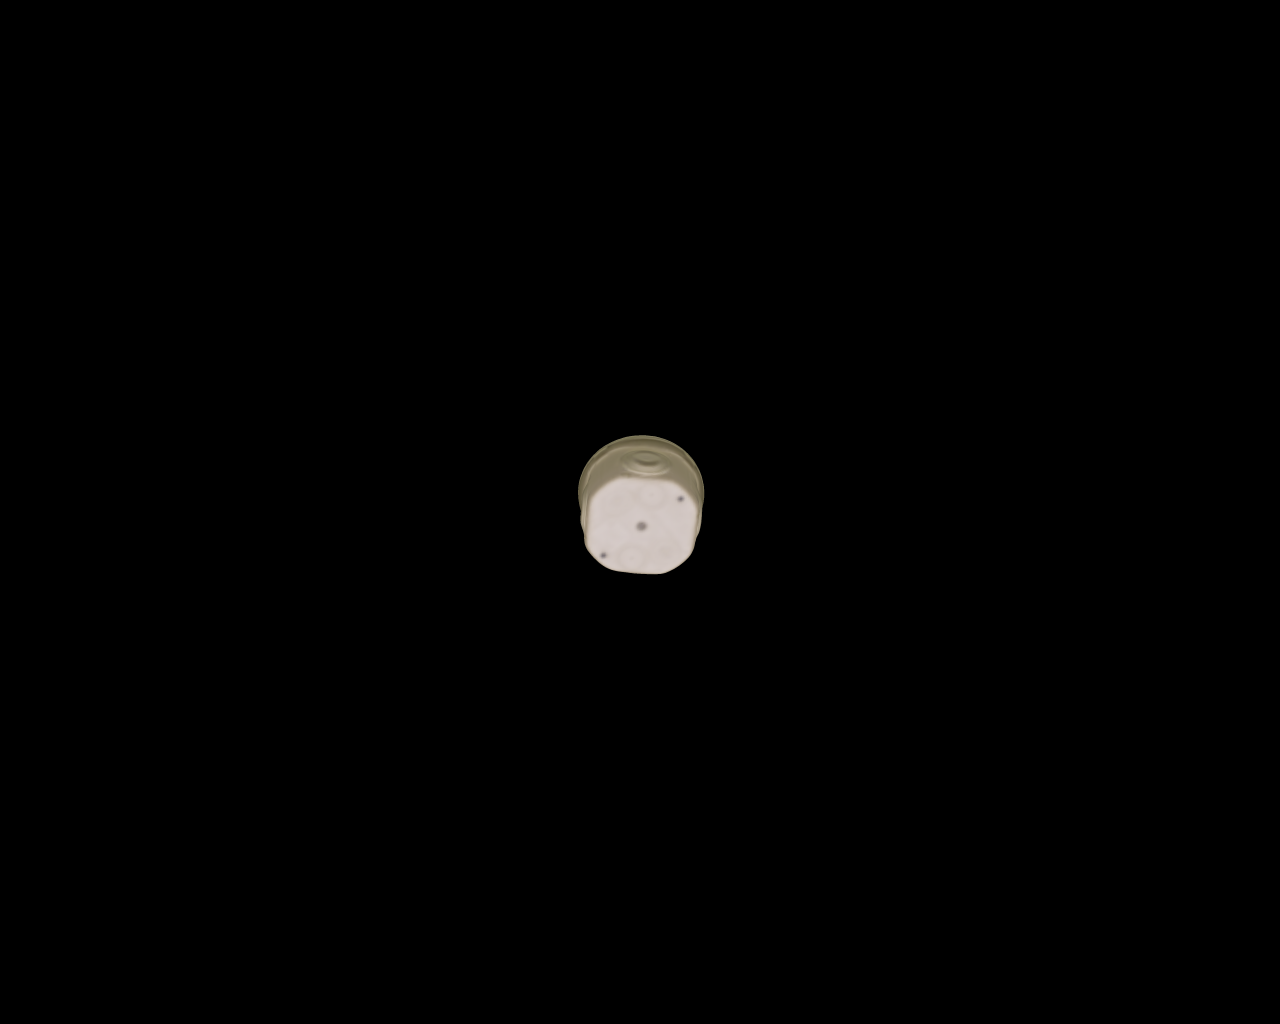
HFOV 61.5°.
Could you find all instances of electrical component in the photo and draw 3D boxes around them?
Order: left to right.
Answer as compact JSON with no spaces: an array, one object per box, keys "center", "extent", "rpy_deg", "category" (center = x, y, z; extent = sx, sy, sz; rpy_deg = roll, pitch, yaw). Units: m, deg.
[{"center":[0.001,-0.003,0.650],"extent":[0.080,0.080,0.051],"rpy_deg":[0,28,0],"category":"electrical component"}]
